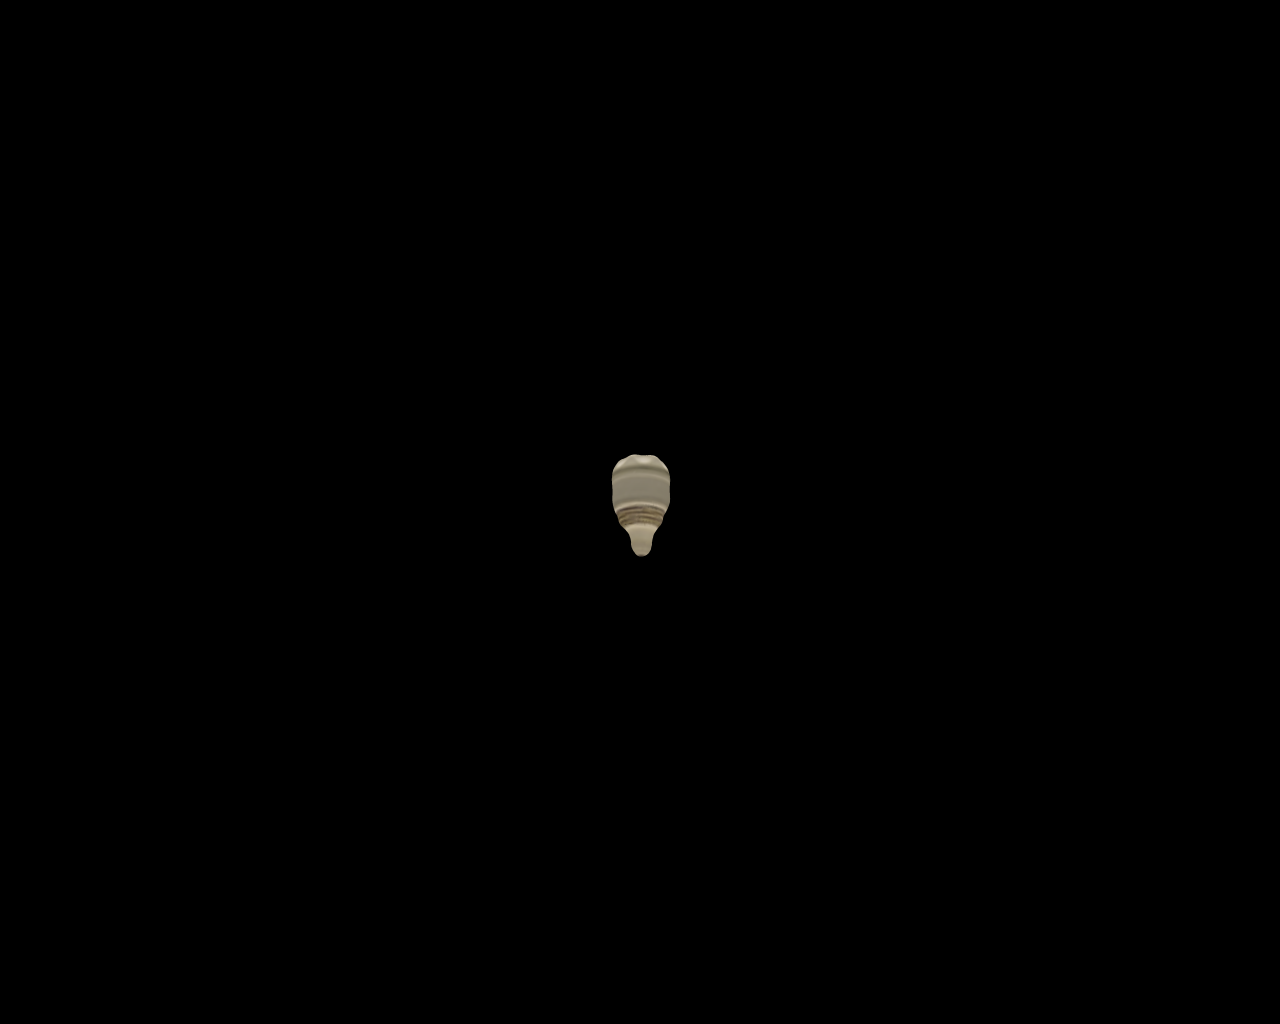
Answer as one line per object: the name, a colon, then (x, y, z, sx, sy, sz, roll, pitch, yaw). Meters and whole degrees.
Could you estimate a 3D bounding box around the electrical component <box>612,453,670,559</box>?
electrical component: (0.001, -0.003, 0.650, 0.035, 0.061, 0.035, 0, -17, 0)
